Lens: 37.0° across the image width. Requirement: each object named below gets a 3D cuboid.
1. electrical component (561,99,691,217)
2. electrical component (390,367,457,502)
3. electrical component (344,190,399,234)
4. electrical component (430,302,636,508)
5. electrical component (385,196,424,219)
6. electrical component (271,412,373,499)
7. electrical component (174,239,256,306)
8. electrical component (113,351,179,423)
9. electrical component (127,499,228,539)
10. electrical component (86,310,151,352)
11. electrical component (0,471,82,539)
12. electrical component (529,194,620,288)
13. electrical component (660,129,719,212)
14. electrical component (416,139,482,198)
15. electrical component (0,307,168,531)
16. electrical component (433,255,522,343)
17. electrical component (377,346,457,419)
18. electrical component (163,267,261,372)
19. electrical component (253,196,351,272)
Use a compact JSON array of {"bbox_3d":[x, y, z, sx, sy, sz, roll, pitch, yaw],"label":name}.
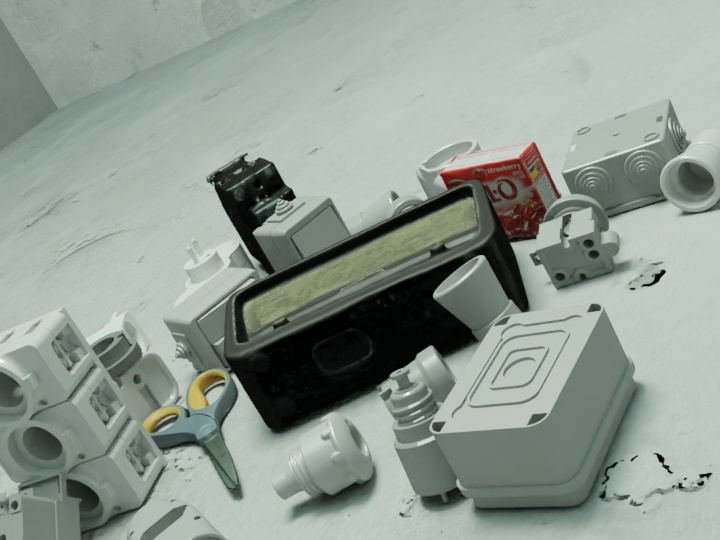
[{"bbox_3d":[0.212,-0.088,0.857,0.100,0.048,0.099,-18,23,28],"label":"electrical component"},{"bbox_3d":[0.038,0.094,0.626,0.040,0.078,0.040,-23,8,4],"label":"electrical component"},{"bbox_3d":[0.012,-0.042,1.018,0.065,0.044,0.044,-28,20,17],"label":"electrical component"},{"bbox_3d":[0.101,0.076,0.606,0.078,0.057,0.113,-11,27,39],"label":"electrical component"},{"bbox_3d":[0.049,-0.041,0.961,0.045,0.045,0.055,-31,20,-6],"label":"electrical component"},{"bbox_3d":[-0.026,0.123,0.681,0.062,0.048,0.048,-32,20,10],"label":"electrical component"},{"bbox_3d":[-0.151,0.004,1.074,0.052,0.073,0.138,-23,22,17],"label":"electrical component"},{"bbox_3d":[-0.210,0.116,0.919,0.059,0.053,0.095,-9,28,42],"label":"electrical component"},{"bbox_3d":[-0.125,0.185,0.665,0.079,0.043,0.077,-38,22,-23],"label":"electrical component"},{"bbox_3d":[-0.247,0.080,1.067,0.064,0.042,0.081,-28,20,6],"label":"electrical component"},{"bbox_3d":[-0.231,0.184,0.755,0.042,0.064,0.081,-21,64,21],"label":"electrical component"},{"bbox_3d":[0.157,-0.023,0.783,0.066,0.048,0.055,-19,31,25],"label":"electrical component"},{"bbox_3d":[0.253,-0.076,0.790,0.044,0.044,0.065,-10,23,41],"label":"electrical component"},{"bbox_3d":[0.092,-0.079,0.974,0.054,0.059,0.095,-32,21,-8],"label":"electrical component"},{"bbox_3d":[-0.227,0.116,0.802,0.089,0.150,0.061,-21,21,21],"label":"electrical component"},{"bbox_3d":[0.086,0.028,0.723,0.044,0.065,0.044,-40,6,5],"label":"electrical component"},{"bbox_3d":[0.039,0.078,0.707,0.046,0.040,0.040,-34,20,4],"label":"electrical component"},{"bbox_3d":[-0.122,0.049,0.950,0.096,0.061,0.061,-40,23,-27],"label":"electrical component"},{"bbox_3d":[-0.045,-0.023,0.967,0.062,0.096,0.061,-41,24,-28],"label":"electrical component"}]
